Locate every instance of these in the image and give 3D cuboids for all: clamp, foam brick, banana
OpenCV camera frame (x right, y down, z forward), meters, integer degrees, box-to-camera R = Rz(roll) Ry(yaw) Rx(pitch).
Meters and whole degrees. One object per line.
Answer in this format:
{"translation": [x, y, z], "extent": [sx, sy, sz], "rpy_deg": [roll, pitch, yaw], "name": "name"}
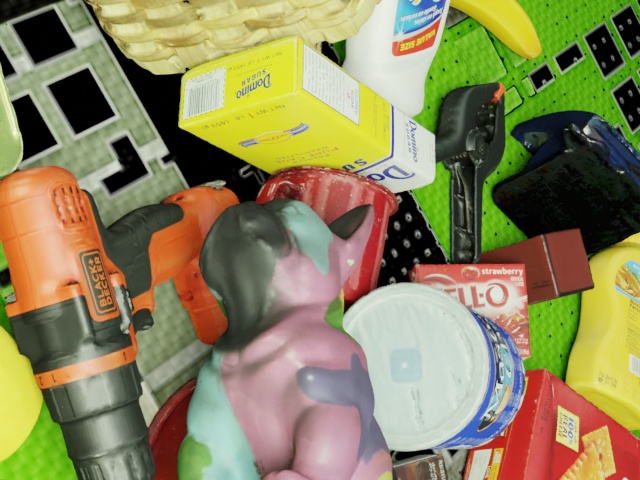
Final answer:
{"translation": [0.111, -0.075, 0.868], "extent": [0.120, 0.039, 0.171], "rpy_deg": [50, 45, -41], "name": "clamp"}
{"translation": [0.171, 0.026, 0.866], "extent": [0.051, 0.078, 0.053], "rpy_deg": [-9, 83, -43], "name": "foam brick"}
{"translation": [0.122, -0.206, 0.929], "extent": [0.197, 0.037, 0.069], "rpy_deg": [4, 93, -37], "name": "banana"}

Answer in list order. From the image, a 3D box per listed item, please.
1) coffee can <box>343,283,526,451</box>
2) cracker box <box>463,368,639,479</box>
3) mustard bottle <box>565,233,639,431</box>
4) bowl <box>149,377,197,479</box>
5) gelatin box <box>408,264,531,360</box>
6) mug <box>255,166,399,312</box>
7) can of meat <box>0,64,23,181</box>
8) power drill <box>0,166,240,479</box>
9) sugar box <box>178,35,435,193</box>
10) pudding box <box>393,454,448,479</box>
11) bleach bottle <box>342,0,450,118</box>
{"translation": [0.075, 0.089, 0.712], "extent": [0.140, 0.103, 0.103], "rpy_deg": [28, 55, -67], "name": "coffee can"}
{"translation": [0.204, 0.223, 0.836], "extent": [0.213, 0.072, 0.164], "rpy_deg": [36, 57, -27], "name": "cracker box"}
{"translation": [0.270, 0.065, 0.947], "extent": [0.096, 0.058, 0.191], "rpy_deg": [33, 58, -28], "name": "mustard bottle"}
{"translation": [-0.028, 0.148, 0.653], "extent": [0.162, 0.055, 0.162], "rpy_deg": [9, 66, -22], "name": "bowl"}
{"translation": [0.114, 0.056, 0.817], "extent": [0.089, 0.030, 0.073], "rpy_deg": [1, 76, -9], "name": "gelatin box"}
{"translation": [-0.005, 0.001, 0.718], "extent": [0.117, 0.093, 0.081], "rpy_deg": [35, 60, -50], "name": "mug"}
{"translation": [-0.209, -0.067, 0.578], "extent": [0.057, 0.084, 0.102], "rpy_deg": [-15, 86, -41], "name": "can of meat"}
{"translation": [-0.096, 0.043, 0.612], "extent": [0.187, 0.057, 0.184], "rpy_deg": [-17, 93, -65], "name": "power drill"}
{"translation": [-0.003, -0.072, 0.712], "extent": [0.176, 0.093, 0.048], "rpy_deg": [28, 59, -50], "name": "sugar box"}
{"translation": [0.053, 0.212, 0.736], "extent": [0.089, 0.039, 0.113], "rpy_deg": [-6, 79, -38], "name": "pudding box"}
{"translation": [0.064, -0.192, 0.809], "extent": [0.102, 0.068, 0.251], "rpy_deg": [-8, 108, -49], "name": "bleach bottle"}
